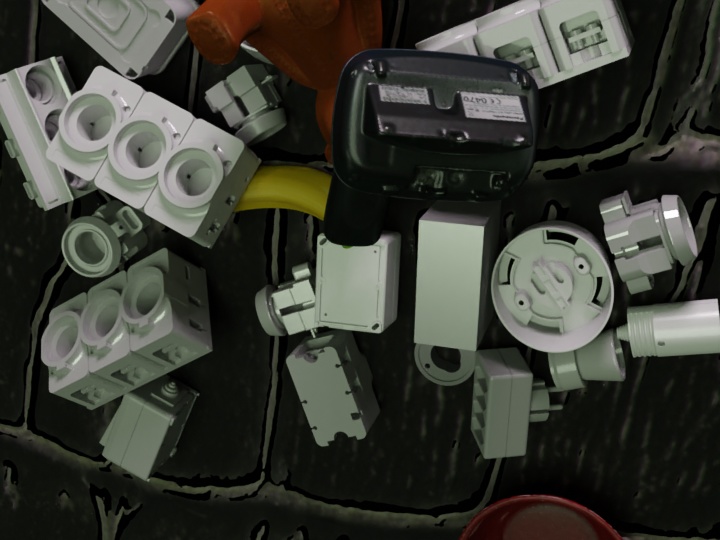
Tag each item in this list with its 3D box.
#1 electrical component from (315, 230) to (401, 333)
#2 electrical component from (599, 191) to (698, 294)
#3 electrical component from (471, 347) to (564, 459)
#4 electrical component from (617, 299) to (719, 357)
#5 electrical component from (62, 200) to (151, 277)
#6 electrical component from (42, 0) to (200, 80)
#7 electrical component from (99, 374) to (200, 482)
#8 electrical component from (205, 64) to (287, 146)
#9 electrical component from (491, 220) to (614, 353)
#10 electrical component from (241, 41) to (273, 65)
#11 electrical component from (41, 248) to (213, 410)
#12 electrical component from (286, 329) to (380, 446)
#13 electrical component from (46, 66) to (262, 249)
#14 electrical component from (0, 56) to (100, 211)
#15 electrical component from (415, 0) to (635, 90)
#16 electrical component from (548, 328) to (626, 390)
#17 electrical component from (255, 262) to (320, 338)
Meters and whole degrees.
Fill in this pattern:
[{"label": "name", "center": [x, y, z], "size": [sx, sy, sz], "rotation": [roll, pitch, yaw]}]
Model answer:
[{"label": "electrical component", "center": [0.000, 0.000, 0.928], "size": [0.062, 0.061, 0.096], "rotation": [6, 102, 16]}, {"label": "electrical component", "center": [0.230, -0.026, 0.847], "size": [0.057, 0.058, 0.078], "rotation": [-17, 102, 25]}, {"label": "electrical component", "center": [0.140, 0.113, 0.926], "size": [0.076, 0.047, 0.083], "rotation": [-4, 116, -9]}, {"label": "electrical component", "center": [0.250, 0.048, 0.873], "size": [0.081, 0.043, 0.043], "rotation": [-6, 106, 19]}, {"label": "electrical component", "center": [-0.238, -0.026, 0.991], "size": [0.078, 0.057, 0.058], "rotation": [-35, 96, 24]}, {"label": "electrical component", "center": [-0.200, -0.226, 0.911], "size": [0.113, 0.057, 0.078], "rotation": [42, 115, 0]}, {"label": "electrical component", "center": [-0.203, 0.141, 1.035], "size": [0.061, 0.061, 0.096], "rotation": [28, 114, 7]}, {"label": "electrical component", "center": [-0.093, -0.139, 0.915], "size": [0.066, 0.048, 0.055], "rotation": [-29, 90, 24]}, {"label": "electrical component", "center": [0.158, 0.010, 0.877], "size": [0.099, 0.064, 0.099], "rotation": [5, 110, 15]}, {"label": "electrical component", "center": [-0.070, -0.220, 0.883], "size": [0.099, 0.064, 0.099], "rotation": [1, 96, 11]}, {"label": "electrical component", "center": [-0.216, 0.054, 0.986], "size": [0.150, 0.062, 0.089], "rotation": [-26, 54, 23]}, {"label": "electrical component", "center": [-0.022, 0.103, 0.970], "size": [0.050, 0.055, 0.089], "rotation": [-15, 103, 21]}, {"label": "electrical component", "center": [-0.174, -0.095, 0.901], "size": [0.150, 0.062, 0.089], "rotation": [29, 87, 12]}, {"label": "electrical component", "center": [-0.283, -0.121, 0.968], "size": [0.063, 0.079, 0.121], "rotation": [-10, 106, 43]}, {"label": "electrical component", "center": [0.123, -0.170, 0.812], "size": [0.150, 0.089, 0.061], "rotation": [-18, 102, 22]}, {"label": "electrical component", "center": [0.190, 0.075, 0.901], "size": [0.055, 0.045, 0.045], "rotation": [-13, 104, 21]}, {"label": "electrical component", "center": [-0.060, 0.031, 0.963], "size": [0.055, 0.048, 0.066], "rotation": [-18, 103, 14]}]
